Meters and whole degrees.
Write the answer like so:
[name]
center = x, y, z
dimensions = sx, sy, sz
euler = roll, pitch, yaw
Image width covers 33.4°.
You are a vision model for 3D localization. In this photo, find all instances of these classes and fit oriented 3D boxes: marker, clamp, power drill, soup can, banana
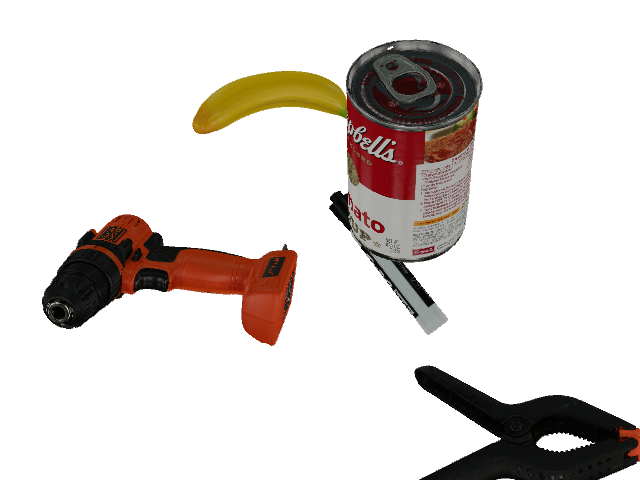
[marker]
center = 0.046, 0.014, 0.759
dimensions = 0.020, 0.121, 0.020
euler = -37, -7, -6
[clamp]
center = 0.161, 0.177, 0.902
dimensions = 0.210, 0.036, 0.164
euler = 3, 41, 23
[power drill]
center = -0.120, 0.036, 0.891
dimensions = 0.187, 0.057, 0.184
euler = 12, 23, 5
[soup can]
center = 0.048, -0.046, 0.567
dimensions = 0.068, 0.068, 0.102
euler = 0, -42, 2
[banana]
center = -0.048, -0.145, 1.101
dimensions = 0.197, 0.037, 0.070
euler = -8, 48, -29
